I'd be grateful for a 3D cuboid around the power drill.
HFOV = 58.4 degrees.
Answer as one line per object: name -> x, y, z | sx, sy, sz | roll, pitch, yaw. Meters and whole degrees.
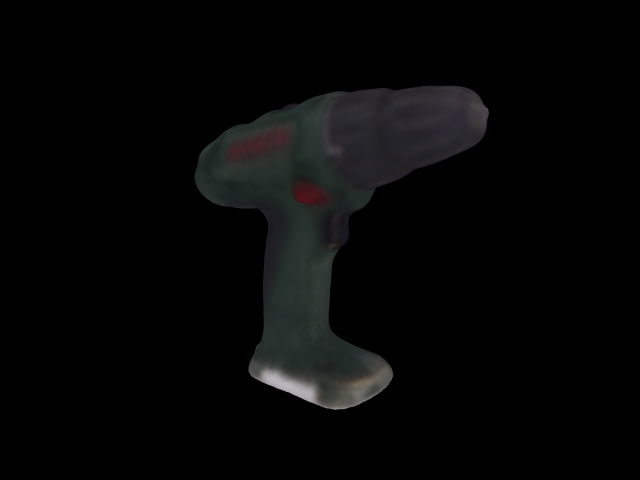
power drill -> 0.004, 0.001, 0.400 | 0.228, 0.208, 0.076 | 11, 17, 38
